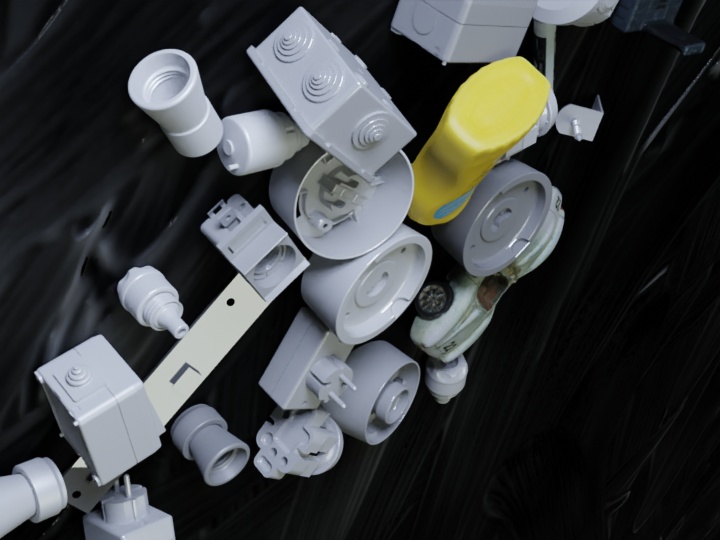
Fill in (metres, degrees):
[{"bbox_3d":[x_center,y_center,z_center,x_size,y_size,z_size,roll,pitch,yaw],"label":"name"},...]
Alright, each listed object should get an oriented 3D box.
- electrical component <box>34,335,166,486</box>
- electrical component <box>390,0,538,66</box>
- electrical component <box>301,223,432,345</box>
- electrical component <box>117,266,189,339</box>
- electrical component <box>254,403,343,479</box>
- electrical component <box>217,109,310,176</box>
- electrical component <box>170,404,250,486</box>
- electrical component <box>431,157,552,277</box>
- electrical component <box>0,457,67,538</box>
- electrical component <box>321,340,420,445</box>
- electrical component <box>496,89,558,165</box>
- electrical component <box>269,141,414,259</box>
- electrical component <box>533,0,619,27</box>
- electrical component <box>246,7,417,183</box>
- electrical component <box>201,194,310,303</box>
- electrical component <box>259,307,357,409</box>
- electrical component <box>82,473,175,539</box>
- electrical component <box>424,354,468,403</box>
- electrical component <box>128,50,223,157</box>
[{"bbox_3d":[-0.182,0.093,0.762,0.061,0.062,0.096,-32,143,-25],"label":"electrical component"},{"bbox_3d":[0.082,-0.189,0.782,0.096,0.062,0.061,-10,131,-44],"label":"electrical component"},{"bbox_3d":[0.000,0.000,0.877,0.108,0.060,0.108,-36,150,-25],"label":"electrical component"},{"bbox_3d":[-0.140,0.025,0.742,0.035,0.061,0.035,-30,143,-26],"label":"electrical component"},{"bbox_3d":[-0.052,0.156,0.983,0.078,0.058,0.057,-54,144,8],"label":"electrical component"},{"bbox_3d":[-0.062,-0.090,0.736,0.078,0.040,0.040,-19,137,-38],"label":"electrical component"},{"bbox_3d":[-0.124,0.143,0.886,0.045,0.055,0.045,-30,143,-26],"label":"electrical component"},{"bbox_3d":[0.111,-0.055,0.954,0.108,0.060,0.108,-30,143,-26],"label":"electrical component"},{"bbox_3d":[-0.246,0.164,0.775,0.055,0.045,0.045,-19,137,-38],"label":"electrical component"},{"bbox_3d":[0.010,0.116,1.031,0.099,0.064,0.099,-42,148,-35],"label":"electrical component"},{"bbox_3d":[0.127,-0.131,0.899,0.057,0.058,0.078,-28,142,-24],"label":"electrical component"},{"bbox_3d":[-0.015,-0.062,0.796,0.099,0.064,0.099,-31,143,-27],"label":"electrical component"},{"bbox_3d":[0.163,-0.226,0.824,0.051,0.080,0.080,-6,128,-53],"label":"electrical component"},{"bbox_3d":[-0.016,-0.116,0.710,0.048,0.099,0.100,-41,149,12],"label":"electrical component"},{"bbox_3d":[-0.077,-0.018,0.770,0.042,0.064,0.081,-43,146,-7],"label":"electrical component"},{"bbox_3d":[-0.032,0.087,0.918,0.047,0.076,0.083,7,118,-52],"label":"electrical component"},{"bbox_3d":[-0.188,0.198,0.866,0.047,0.066,0.076,-16,106,-40],"label":"electrical component"},{"bbox_3d":[0.088,0.113,1.115,0.043,0.043,0.062,-29,144,-28],"label":"electrical component"},{"bbox_3d":[-0.111,-0.100,0.669,0.044,0.044,0.065,-43,151,-9],"label":"electrical component"}]
